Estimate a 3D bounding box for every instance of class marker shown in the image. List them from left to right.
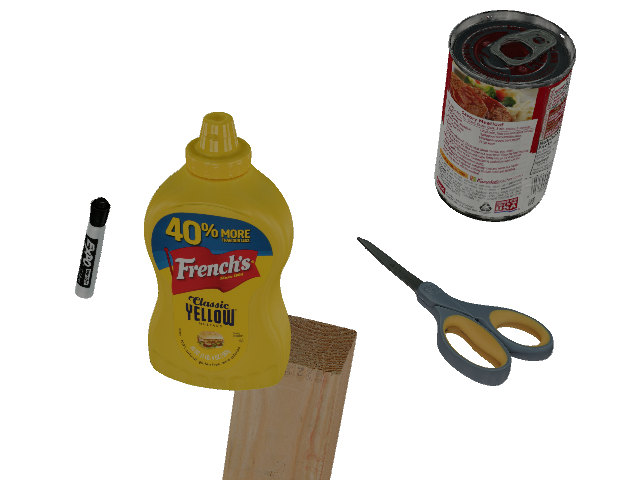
[{"bbox_3d":[-0.225,0.007,1.055,0.020,0.121,0.020,13,36,-10],"label":"marker"}]

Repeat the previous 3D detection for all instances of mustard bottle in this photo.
[{"bbox_3d":[-0.066,0.007,0.698,0.096,0.192,0.058,8,31,8],"label":"mustard bottle"}]

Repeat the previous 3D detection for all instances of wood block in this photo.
[{"bbox_3d":[-0.033,0.180,0.963,0.090,0.206,0.090,12,22,7],"label":"wood block"}]

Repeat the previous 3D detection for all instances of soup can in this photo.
[{"bbox_3d":[0.102,-0.069,0.605,0.068,0.068,0.102,0,-44,-1],"label":"soup can"}]

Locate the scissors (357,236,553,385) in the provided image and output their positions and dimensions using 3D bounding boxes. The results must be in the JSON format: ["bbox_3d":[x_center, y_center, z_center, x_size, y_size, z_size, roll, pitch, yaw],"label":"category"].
[{"bbox_3d":[0.105,0.045,0.825,0.096,0.016,0.202,-4,31,-18],"label":"scissors"}]
